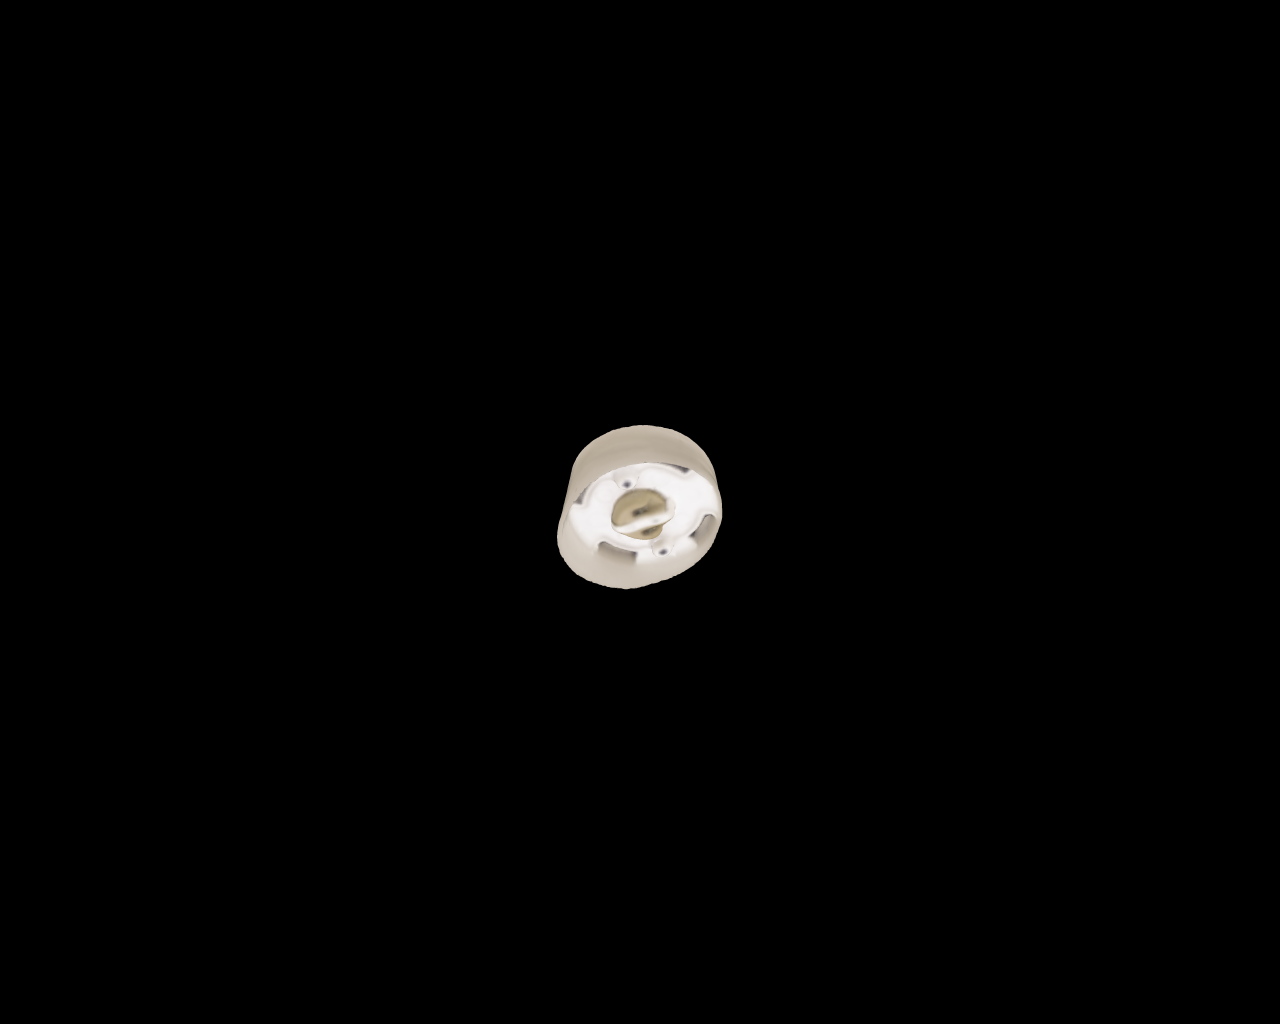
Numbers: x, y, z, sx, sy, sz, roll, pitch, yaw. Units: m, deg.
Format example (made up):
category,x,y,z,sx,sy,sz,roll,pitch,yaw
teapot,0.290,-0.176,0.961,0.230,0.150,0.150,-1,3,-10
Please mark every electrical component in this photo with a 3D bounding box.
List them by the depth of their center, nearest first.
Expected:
category,x,y,z,sx,sy,sz,roll,pitch,yaw
electrical component,0.001,-0.003,0.650,0.099,0.099,0.064,0,44,0
